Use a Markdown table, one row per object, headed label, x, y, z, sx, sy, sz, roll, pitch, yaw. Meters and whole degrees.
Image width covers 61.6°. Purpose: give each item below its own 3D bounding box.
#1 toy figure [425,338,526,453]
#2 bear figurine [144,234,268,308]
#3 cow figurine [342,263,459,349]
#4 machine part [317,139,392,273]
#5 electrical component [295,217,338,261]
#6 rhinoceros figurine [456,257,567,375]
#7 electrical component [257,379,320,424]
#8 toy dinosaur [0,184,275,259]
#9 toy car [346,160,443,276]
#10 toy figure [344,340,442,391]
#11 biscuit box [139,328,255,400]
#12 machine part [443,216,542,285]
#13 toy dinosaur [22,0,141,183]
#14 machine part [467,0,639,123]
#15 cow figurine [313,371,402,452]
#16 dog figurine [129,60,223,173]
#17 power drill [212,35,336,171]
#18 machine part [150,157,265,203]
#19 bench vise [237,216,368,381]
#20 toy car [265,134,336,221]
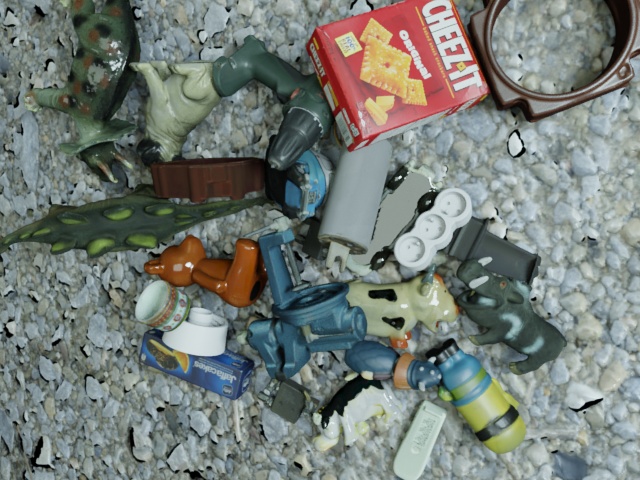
| label | x | y | z | sx | sy | sz | roll | pitch | yaw |
| --- | --- | --- | --- | --- | --- | --- | --- | --- | --- |
| toy figure | 0.235 | 0.238 | 0.815 | 0.082 | 0.089 | 0.180 | -36 | 88 | 24 |
| bear figurine | -0.184 | 0.034 | 0.903 | 0.196 | 0.120 | 0.131 | 22 | 98 | 19 |
| cow figurine | 0.118 | 0.100 | 0.839 | 0.195 | 0.085 | 0.127 | 4 | 102 | 18 |
| machine part | 0.053 | -0.069 | 0.789 | 0.079 | 0.079 | 0.243 | 11 | 72 | 15 |
| electrical component | -0.002 | -0.003 | 0.875 | 0.094 | 0.021 | 0.063 | 29 | 104 | 40 |
| rhinoceros figurine | 0.268 | 0.107 | 0.776 | 0.190 | 0.073 | 0.112 | 43 | 130 | 0 |
| electrical component | -0.054 | 0.273 | 0.927 | 0.102 | 0.045 | 0.078 | 32 | 103 | 11 |
| toy dinosaur | -0.307 | -0.029 | 0.889 | 0.471 | 0.199 | 0.105 | -15 | 105 | -15 |
| toy car | 0.108 | -0.033 | 0.839 | 0.073 | 0.056 | 0.201 | 38 | 102 | 2 |
| toy figure | 0.114 | 0.194 | 0.828 | 0.155 | 0.057 | 0.064 | 13 | 79 | 29 |
| biscuit box | -0.220 | 0.216 | 0.961 | 0.203 | 0.059 | 0.062 | 17 | 101 | 14 |
| machine part | 0.264 | 0.018 | 0.809 | 0.139 | 0.039 | 0.084 | 29 | 98 | 13 |
| toy dinosaur | -0.364 | -0.288 | 0.900 | 0.192 | 0.131 | 0.404 | 26 | 105 | 18 |
| machine part | 0.320 | -0.279 | 0.733 | 0.202 | 0.087 | 0.201 | -20 | 91 | 19 |
| cow figurine | 0.045 | 0.280 | 0.887 | 0.167 | 0.068 | 0.098 | -33 | 81 | 14 |
| dog figurine | -0.224 | -0.202 | 0.906 | 0.173 | 0.121 | 0.190 | 6 | 112 | 19 |
| power drill | -0.064 | -0.221 | 0.810 | 0.208 | 0.085 | 0.232 | 28 | 64 | 28 |
| machine part | -0.176 | -0.099 | 0.853 | 0.180 | 0.179 | 0.056 | 2 | 104 | 16 |
| bench vise | -0.046 | 0.085 | 0.813 | 0.224 | 0.129 | 0.240 | -10 | 101 | 39 |
| toy car | -0.024 | -0.100 | 0.839 | 0.103 | 0.162 | 0.109 | -7 | 121 | -23 |
